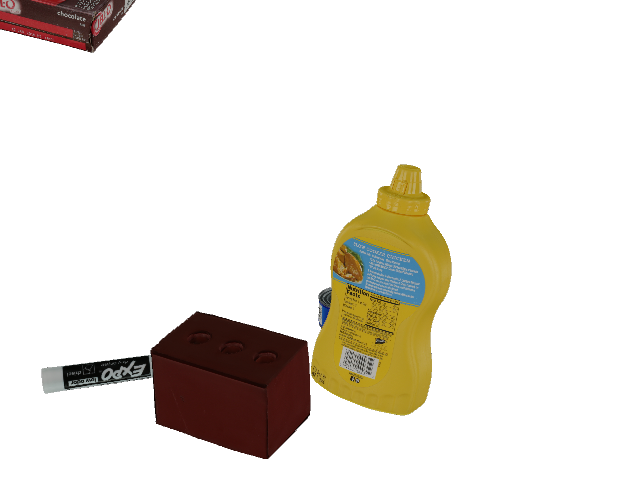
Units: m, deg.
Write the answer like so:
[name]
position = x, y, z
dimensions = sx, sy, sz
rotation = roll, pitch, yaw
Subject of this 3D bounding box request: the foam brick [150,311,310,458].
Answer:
[foam brick]
position = -0.051, 0.082, 0.615
dimensions = 0.078, 0.051, 0.052
rotation = 13, 27, 23

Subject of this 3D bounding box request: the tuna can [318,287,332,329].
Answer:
[tuna can]
position = 0.040, 0.076, 1.147
dimensions = 0.086, 0.034, 0.086
rotation = 1, 16, 0

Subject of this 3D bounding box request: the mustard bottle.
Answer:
[mustard bottle]
position = 0.052, 0.034, 0.840
dimensions = 0.096, 0.192, 0.058
rotation = 19, 19, 28

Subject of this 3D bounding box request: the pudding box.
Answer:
[pudding box]
position = -0.195, -0.193, 0.816
dimensions = 0.090, 0.039, 0.113
rotation = 15, 37, 4

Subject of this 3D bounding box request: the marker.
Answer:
[marker]
position = -0.147, 0.097, 0.802
dimensions = 0.121, 0.020, 0.020
rotation = -7, 1, -11
